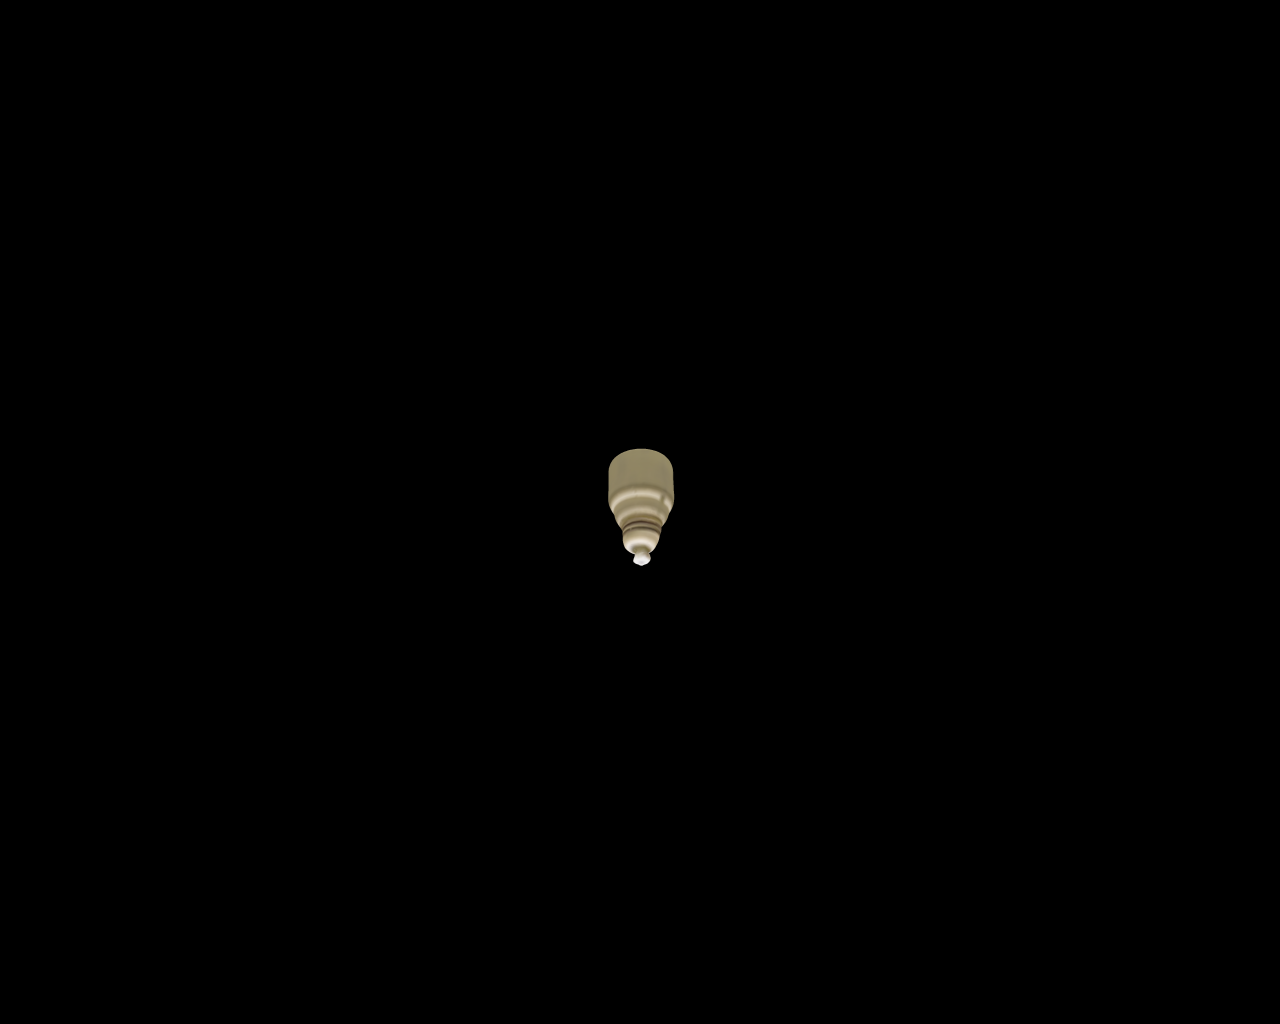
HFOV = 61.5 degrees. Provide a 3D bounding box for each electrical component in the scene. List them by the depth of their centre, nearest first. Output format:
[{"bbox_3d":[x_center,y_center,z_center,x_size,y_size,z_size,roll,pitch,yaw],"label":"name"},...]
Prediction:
[{"bbox_3d":[0.001,-0.003,0.650,0.040,0.078,0.040,0,-35,0],"label":"electrical component"}]
